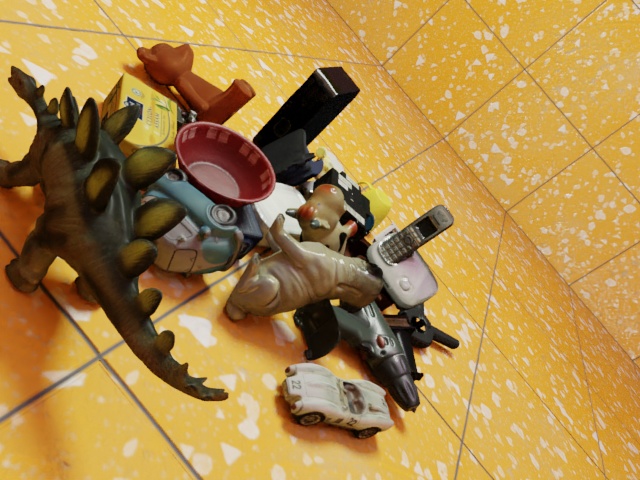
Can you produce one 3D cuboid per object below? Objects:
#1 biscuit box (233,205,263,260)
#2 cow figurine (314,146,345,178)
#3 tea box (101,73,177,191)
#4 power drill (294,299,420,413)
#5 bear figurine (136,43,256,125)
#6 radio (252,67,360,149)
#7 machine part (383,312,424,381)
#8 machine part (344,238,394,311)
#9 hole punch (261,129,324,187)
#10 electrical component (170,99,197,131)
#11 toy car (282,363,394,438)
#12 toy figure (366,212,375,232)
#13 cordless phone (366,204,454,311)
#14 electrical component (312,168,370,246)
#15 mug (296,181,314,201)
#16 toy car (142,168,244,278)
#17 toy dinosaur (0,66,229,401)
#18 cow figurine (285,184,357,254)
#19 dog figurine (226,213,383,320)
[{"bbox_3d":[-0.159,-0.067,0.863,0.062,0.059,0.203,16,41,-47],"label":"biscuit box"},{"bbox_3d":[0.037,-0.135,1.258,0.098,0.068,0.167,14,43,-59],"label":"cow figurine"},{"bbox_3d":[-0.273,-0.162,0.806,0.098,0.068,0.170,28,34,-38],"label":"tea box"},{"bbox_3d":[0.064,0.167,0.877,0.207,0.086,0.232,18,38,-41],"label":"power drill"},{"bbox_3d":[-0.231,-0.305,1.003,0.195,0.132,0.120,50,10,-10],"label":"bear figurine"},{"bbox_3d":[-0.032,-0.259,1.132,0.073,0.229,0.131,51,31,5],"label":"radio"},{"bbox_3d":[0.153,0.197,1.004,0.084,0.039,0.139,6,50,-30],"label":"machine part"},{"bbox_3d":[0.084,0.066,1.069,0.179,0.056,0.179,38,27,-24],"label":"machine part"},{"bbox_3d":[-0.056,-0.137,1.050,0.116,0.142,0.092,-89,154,-47],"label":"hole punch"},{"bbox_3d":[-0.260,-0.223,0.931,0.102,0.045,0.078,25,36,-41],"label":"electrical component"},{"bbox_3d":[0.028,0.228,0.763,0.201,0.056,0.074,28,33,-37],"label":"toy car"},{"bbox_3d":[0.076,-0.042,1.168,0.064,0.057,0.154,18,0,-11],"label":"toy figure"},{"bbox_3d":[0.193,0.032,1.015,0.146,0.184,0.088,58,20,16],"label":"cordless phone"},{"bbox_3d":[0.042,-0.071,1.041,0.114,0.058,0.134,41,31,-26],"label":"electrical component"},{"bbox_3d":[-0.001,-0.073,1.111,0.107,0.081,0.109,10,56,-40],"label":"mug"},{"bbox_3d":[-0.187,-0.014,0.708,0.162,0.109,0.103,42,43,5],"label":"toy car"},{"bbox_3d":[-0.229,-0.023,0.542,0.105,0.198,0.471,-2,54,-55],"label":"toy dinosaur"},{"bbox_3d":[-0.002,-0.003,0.893,0.086,0.194,0.127,29,34,30],"label":"cow figurine"},{"bbox_3d":[-0.018,0.074,0.774,0.190,0.172,0.121,32,-2,-5],"label":"dog figurine"}]
